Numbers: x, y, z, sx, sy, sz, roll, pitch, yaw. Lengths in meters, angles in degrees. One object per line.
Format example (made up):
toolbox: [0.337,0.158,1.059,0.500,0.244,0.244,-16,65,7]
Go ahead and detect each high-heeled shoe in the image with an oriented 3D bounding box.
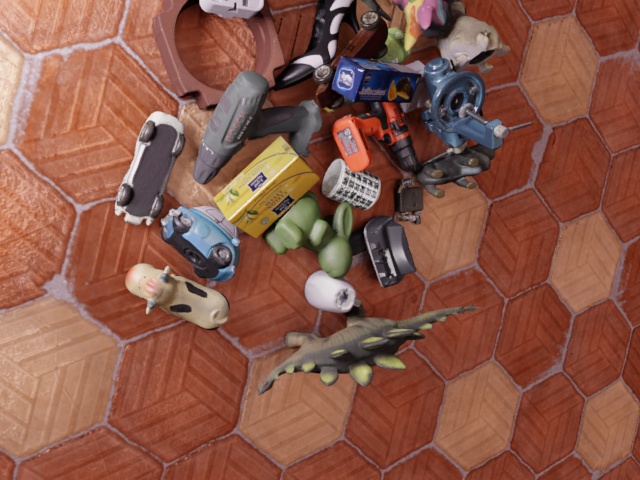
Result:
high-heeled shoe: [-0.020,-0.398,1.026,0.249,0.086,0.145,-36,100,-17]

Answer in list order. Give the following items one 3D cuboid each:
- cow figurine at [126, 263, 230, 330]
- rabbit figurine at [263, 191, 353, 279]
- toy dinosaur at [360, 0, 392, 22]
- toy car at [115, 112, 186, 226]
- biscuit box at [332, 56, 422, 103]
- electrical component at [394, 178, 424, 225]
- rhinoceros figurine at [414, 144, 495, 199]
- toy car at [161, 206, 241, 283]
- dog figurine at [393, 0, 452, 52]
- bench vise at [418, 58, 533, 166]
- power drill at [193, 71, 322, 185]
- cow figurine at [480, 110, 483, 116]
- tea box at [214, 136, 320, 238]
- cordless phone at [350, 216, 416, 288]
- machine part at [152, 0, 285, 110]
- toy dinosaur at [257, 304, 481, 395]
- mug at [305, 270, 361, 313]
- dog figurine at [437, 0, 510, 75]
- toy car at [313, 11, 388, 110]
cow figurine: [-0.248,0.101,0.943,0.195,0.127,0.085,30,80,-27]
rabbit figurine: [-0.002,-0.003,1.054,0.170,0.121,0.159,44,57,-10]
toy dinosaur: [-0.026,-0.533,0.916,0.405,0.192,0.131,30,92,-1]
toy car: [-0.295,-0.123,0.938,0.073,0.056,0.201,21,88,-31]
biscuit box: [0.108,-0.293,0.995,0.202,0.059,0.062,-16,135,-48]
electrical component: [0.194,-0.084,1.170,0.078,0.045,0.102,0,95,-23]
rhinoceros figurine: [0.302,-0.162,1.182,0.190,0.112,0.073,-22,124,-8]
toy car: [-0.204,-0.005,0.975,0.161,0.109,0.103,45,53,-10]
dog figurine: [0.166,-0.484,1.042,0.191,0.108,0.219,8,70,-21]
bench vise: [0.278,-0.230,1.039,0.129,0.241,0.223,-26,131,-13]
power drill: [-0.112,-0.193,0.976,0.207,0.086,0.232,-1,138,-33]
cow figurine: [0.322,-0.311,1.191,0.098,0.068,0.167,-6,98,-24]
tea box: [-0.095,-0.093,0.976,0.169,0.068,0.098,-44,148,7]
cordless phone: [0.096,0.042,1.132,0.184,0.089,0.146,-22,105,-10]
machine part: [-0.178,-0.344,0.951,0.201,0.087,0.200,-24,105,-22]
toy dinosaur: [0.094,0.204,1.072,0.471,0.199,0.105,-22,107,-19]
mug: [0.035,0.114,1.085,0.109,0.107,0.080,29,85,-22]
dog figurine: [0.283,-0.433,1.084,0.121,0.172,0.190,-20,84,-12]
toy car: [0.054,-0.330,0.993,0.202,0.053,0.089,-50,154,-8]
